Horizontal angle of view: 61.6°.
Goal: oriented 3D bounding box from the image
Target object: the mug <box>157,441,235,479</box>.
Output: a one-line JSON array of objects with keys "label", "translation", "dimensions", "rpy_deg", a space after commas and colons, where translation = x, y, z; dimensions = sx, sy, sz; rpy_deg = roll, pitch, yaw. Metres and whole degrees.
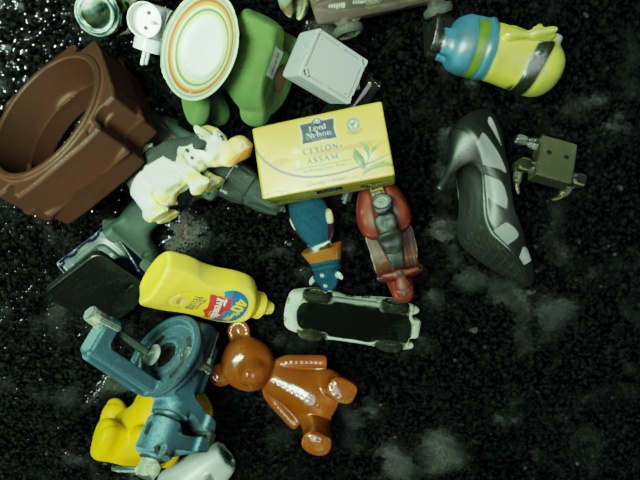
[{"label": "mug", "translation": [-0.188, 0.368, 0.833], "dimensions": [0.107, 0.109, 0.081], "rpy_deg": [-38, 91, -3]}]

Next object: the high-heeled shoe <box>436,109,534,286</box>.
[{"label": "high-heeled shoe", "translation": [0.252, -0.058, 0.754], "dimensions": [0.248, 0.086, 0.145], "rpy_deg": [46, 70, -23]}]

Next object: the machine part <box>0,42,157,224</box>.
[{"label": "machine part", "translation": [-0.321, -0.139, 0.689], "dimensions": [0.201, 0.087, 0.201], "rpy_deg": [-35, 55, 8]}]

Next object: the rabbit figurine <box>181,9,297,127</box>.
[{"label": "rabbit figurine", "translation": [-0.126, -0.229, 0.719], "dimensions": [0.170, 0.121, 0.159], "rpy_deg": [24, 109, 16]}]

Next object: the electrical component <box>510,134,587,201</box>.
[{"label": "electrical component", "translation": [0.313, -0.099, 0.743], "dimensions": [0.102, 0.045, 0.078], "rpy_deg": [10, 73, -2]}]

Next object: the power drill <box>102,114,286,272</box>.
[{"label": "power drill", "translation": [-0.192, -0.049, 0.759], "dimensions": [0.232, 0.086, 0.207], "rpy_deg": [40, 104, -4]}]

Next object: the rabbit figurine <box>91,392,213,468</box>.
[{"label": "rabbit figurine", "translation": [-0.241, 0.249, 0.807], "dimensions": [0.162, 0.122, 0.173], "rpy_deg": [20, 83, -4]}]

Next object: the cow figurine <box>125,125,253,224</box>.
[{"label": "cow figurine", "translation": [-0.171, -0.100, 0.687], "dimensions": [0.167, 0.068, 0.098], "rpy_deg": [-34, 88, 7]}]

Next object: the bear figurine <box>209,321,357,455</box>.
[{"label": "bear figurine", "translation": [-0.061, 0.204, 0.781], "dimensions": [0.196, 0.132, 0.120], "rpy_deg": [28, 89, -9]}]

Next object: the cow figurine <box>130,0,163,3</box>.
[{"label": "cow figurine", "translation": [-0.271, -0.370, 0.671], "dimensions": [0.195, 0.127, 0.085], "rpy_deg": [22, 106, -33]}]

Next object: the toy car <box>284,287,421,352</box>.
[{"label": "toy car", "translation": [0.048, 0.116, 0.792], "dimensions": [0.202, 0.056, 0.073], "rpy_deg": [8, 96, 0]}]

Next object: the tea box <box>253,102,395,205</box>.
[{"label": "tea box", "translation": [0.007, -0.108, 0.696], "dimensions": [0.170, 0.068, 0.098], "rpy_deg": [-12, 84, 9]}]

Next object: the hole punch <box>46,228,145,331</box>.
[{"label": "hole punch", "translation": [-0.320, 0.054, 0.792], "dimensions": [0.142, 0.092, 0.115], "rpy_deg": [-36, 127, 6]}]

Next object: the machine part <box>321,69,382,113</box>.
[{"label": "machine part", "translation": [0.033, -0.172, 0.744], "dimensions": [0.084, 0.039, 0.138], "rpy_deg": [33, 103, 4]}]

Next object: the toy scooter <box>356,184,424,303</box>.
[{"label": "toy scooter", "translation": [0.097, 0.007, 0.727], "dimensions": [0.075, 0.135, 0.183], "rpy_deg": [-15, 99, 7]}]

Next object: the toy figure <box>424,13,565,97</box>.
[{"label": "toy figure", "translation": [0.226, -0.241, 0.699], "dimensions": [0.180, 0.082, 0.089], "rpy_deg": [7, 114, -3]}]

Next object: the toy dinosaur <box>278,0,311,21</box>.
[{"label": "toy dinosaur", "translation": [-0.139, -0.455, 0.653], "dimensions": [0.405, 0.192, 0.131], "rpy_deg": [47, 141, 7]}]

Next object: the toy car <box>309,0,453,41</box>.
[{"label": "toy car", "translation": [0.083, -0.312, 0.673], "dimensions": [0.202, 0.053, 0.089], "rpy_deg": [-19, 99, -20]}]

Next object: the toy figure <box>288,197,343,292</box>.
[{"label": "toy figure", "translation": [-0.001, -0.002, 0.769], "dimensions": [0.058, 0.064, 0.154], "rpy_deg": [-26, 107, -30]}]

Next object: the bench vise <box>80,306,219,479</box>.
[{"label": "bench vise", "translation": [-0.224, 0.178, 0.699], "dimensions": [0.129, 0.223, 0.240], "rpy_deg": [0, 142, 37]}]
